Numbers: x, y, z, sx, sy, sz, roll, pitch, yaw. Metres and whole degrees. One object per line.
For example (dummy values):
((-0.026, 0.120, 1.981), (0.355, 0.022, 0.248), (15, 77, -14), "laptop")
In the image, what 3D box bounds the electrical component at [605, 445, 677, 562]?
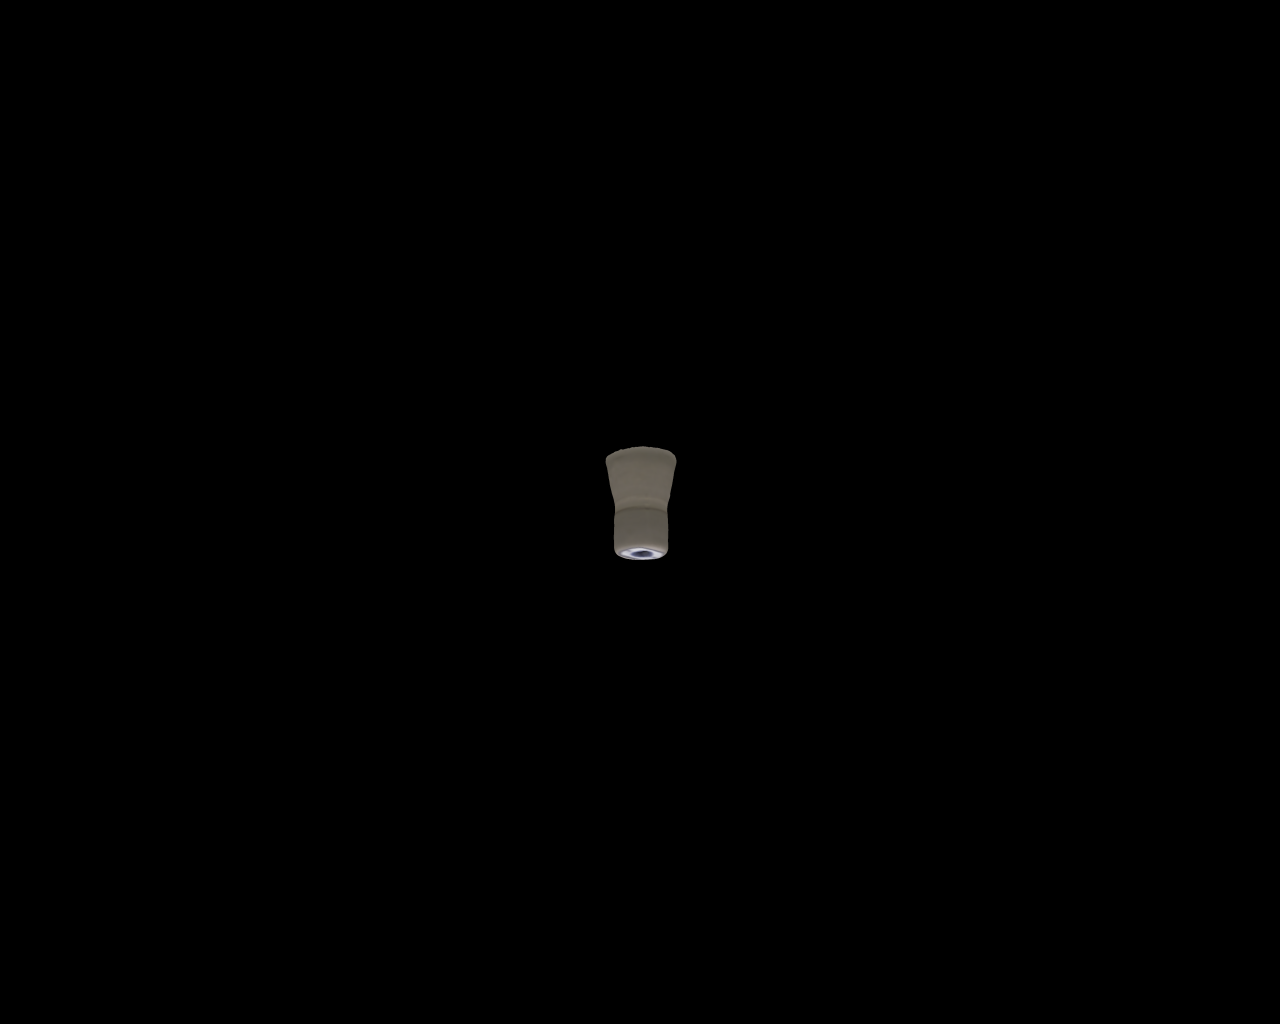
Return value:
((0.001, -0.003, 0.650), (0.044, 0.065, 0.044), (0, -18, 0), "electrical component")
